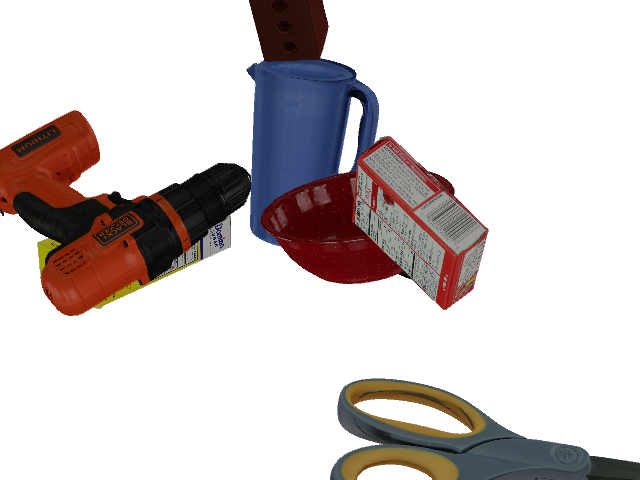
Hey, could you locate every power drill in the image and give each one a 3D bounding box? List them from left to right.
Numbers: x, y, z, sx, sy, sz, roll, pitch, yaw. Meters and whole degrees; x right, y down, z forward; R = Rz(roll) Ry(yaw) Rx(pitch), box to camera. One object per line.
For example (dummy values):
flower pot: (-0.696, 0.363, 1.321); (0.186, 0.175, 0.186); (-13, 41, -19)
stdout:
power drill: (-0.172, -0.037, 0.862); (0.184, 0.057, 0.188); (-33, 46, -24)

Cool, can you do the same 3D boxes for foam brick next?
foam brick: (-0.027, -0.201, 0.927); (0.053, 0.051, 0.078); (-1, -41, 13)

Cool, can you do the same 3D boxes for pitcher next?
pitcher: (-0.021, -0.116, 1.418); (0.144, 0.243, 0.149); (-3, 24, -22)

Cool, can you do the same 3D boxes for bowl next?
bowl: (0.034, -0.008, 0.888); (0.162, 0.055, 0.162); (-10, 22, 4)

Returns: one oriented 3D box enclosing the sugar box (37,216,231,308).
sugar box: (-0.184, 0.003, 1.074); (0.093, 0.048, 0.175); (25, 39, 34)

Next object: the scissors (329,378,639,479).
scissors: (0.092, 0.105, 0.456); (0.202, 0.016, 0.096); (15, 33, 24)

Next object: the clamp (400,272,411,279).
clamp: (0.076, -0.011, 1.217); (0.164, 0.036, 0.210); (-18, 51, -35)

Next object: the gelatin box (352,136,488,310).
gelatin box: (0.058, -0.010, 0.647); (0.030, 0.089, 0.073); (-36, -24, -18)
